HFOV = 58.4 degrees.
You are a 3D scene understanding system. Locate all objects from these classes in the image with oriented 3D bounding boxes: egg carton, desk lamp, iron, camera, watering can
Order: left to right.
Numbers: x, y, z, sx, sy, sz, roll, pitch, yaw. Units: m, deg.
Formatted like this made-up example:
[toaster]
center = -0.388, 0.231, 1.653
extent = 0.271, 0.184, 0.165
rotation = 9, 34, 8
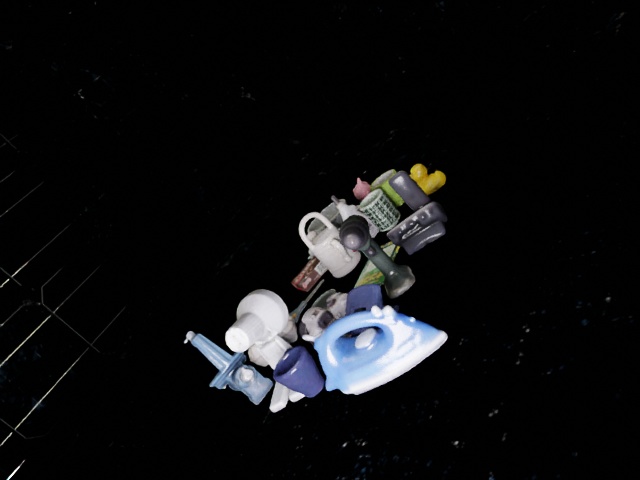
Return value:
[desk lamp]
center = -0.116, 0.238, 1.298
extent = 0.118, 0.214, 0.203
rotation = -36, 18, 22
[egg carton]
center = -0.126, 0.262, 1.518
extent = 0.150, 0.069, 0.107
rotation = -42, 16, 4
[camera]
center = 0.009, 0.189, 1.331
extent = 0.143, 0.101, 0.136
rotation = -51, 18, -25
[watering can]
center = 0.013, 0.007, 1.613
extent = 0.172, 0.194, 0.101
rotation = -21, 27, 51
[iron]
center = 0.093, 0.184, 1.076
extent = 0.257, 0.141, 0.119
rotation = -33, 19, 30

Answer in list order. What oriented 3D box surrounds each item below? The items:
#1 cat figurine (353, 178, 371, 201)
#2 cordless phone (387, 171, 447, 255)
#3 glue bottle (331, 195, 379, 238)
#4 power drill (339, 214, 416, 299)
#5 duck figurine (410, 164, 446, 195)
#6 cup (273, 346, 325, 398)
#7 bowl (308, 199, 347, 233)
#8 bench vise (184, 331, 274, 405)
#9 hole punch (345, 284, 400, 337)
[cat figurine]
center = 0.151, -0.142, 1.807
extent = 0.067, 0.118, 0.127
rotation = -42, 17, 3
[cordless phone]
center = 0.205, -0.071, 1.380
extent = 0.147, 0.185, 0.094
rotation = -37, 17, 18
[glue bottle]
center = 0.092, -0.065, 1.650
extent = 0.078, 0.173, 0.037
rotation = -46, 17, -12
[power drill]
center = 0.120, 0.029, 1.287
extent = 0.075, 0.209, 0.229
rotation = -40, 17, 10
[duck figurine]
center = 0.296, -0.179, 1.618
extent = 0.104, 0.086, 0.078
rotation = -22, 27, 51
[cup]
center = -0.039, 0.283, 1.219
extent = 0.091, 0.095, 0.117
rotation = -42, 16, 2
[bowl]
center = 0.042, -0.057, 1.919
extent = 0.167, 0.075, 0.167
rotation = -38, 17, 14
[bench vise]
center = -0.220, 0.292, 1.390
extent = 0.207, 0.220, 0.122
rotation = -25, 24, 46
[hole punch]
center = 0.100, 0.157, 1.220
extent = 0.108, 0.091, 0.101
rotation = -24, 24, 47
